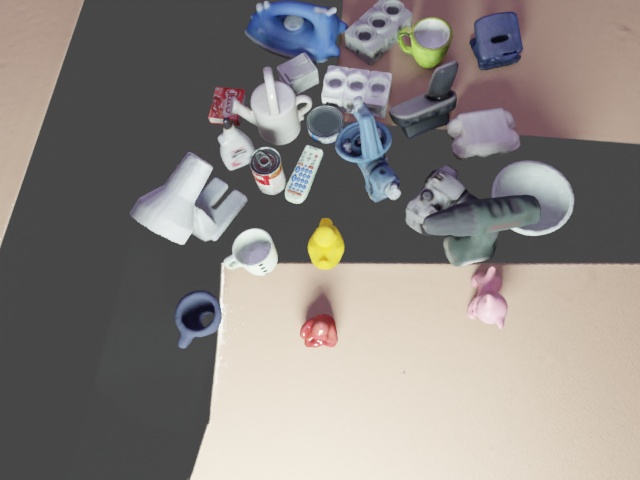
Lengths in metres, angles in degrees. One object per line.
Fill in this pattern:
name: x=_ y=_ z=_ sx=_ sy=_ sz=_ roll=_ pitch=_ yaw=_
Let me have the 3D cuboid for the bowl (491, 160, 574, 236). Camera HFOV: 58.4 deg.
bowl: x=0.436 y=-0.077 z=1.200 sx=0.167 sy=0.075 sz=0.167 roll=-1 pitch=69 yaw=3

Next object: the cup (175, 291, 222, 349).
cup: x=-0.239 y=0.168 z=1.143 sx=0.091 sy=0.095 sz=0.118 roll=21 pitch=72 yaw=11

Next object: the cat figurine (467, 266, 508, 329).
cat figurine: x=0.330 y=0.113 z=1.113 sx=0.067 sy=0.118 sz=0.128 roll=8 pitch=70 yaw=7

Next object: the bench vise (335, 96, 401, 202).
bench vise: x=0.116 y=-0.193 z=1.187 sx=0.121 sy=0.220 sz=0.207 roll=-43 pitch=72 yaw=-12

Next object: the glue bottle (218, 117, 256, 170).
glue bottle: x=-0.187 y=-0.214 z=1.241 sx=0.078 sy=0.173 sz=0.037 roll=-29 pitch=70 yaw=-7

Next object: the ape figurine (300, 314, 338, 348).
ape figurine: x=0.001 y=0.178 z=1.125 sx=0.077 sy=0.092 sz=0.076 roll=33 pitch=75 yaw=15

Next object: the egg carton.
egg carton: x=0.360 y=-0.233 z=1.266 sx=0.150 sy=0.069 sz=0.107 roll=-9 pitch=69 yaw=1

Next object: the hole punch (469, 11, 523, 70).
hole punch: x=0.416 y=-0.466 z=1.338 sx=0.108 sy=0.091 sz=0.101 roll=-13 pitch=69 yaw=-1

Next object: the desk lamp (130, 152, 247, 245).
desk lamp: x=-0.266 y=-0.075 z=1.172 sx=0.117 sy=0.214 sz=0.203 roll=32 pitch=75 yaw=15

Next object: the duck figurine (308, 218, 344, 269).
duck figurine: x=0.011 y=0.004 z=1.192 sx=0.077 sy=0.086 sz=0.104 roll=3 pitch=70 yaw=5

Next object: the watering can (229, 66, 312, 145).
watering can: x=-0.108 y=-0.296 z=1.254 sx=0.173 sy=0.194 sz=0.101 roll=-28 pitch=70 yaw=-7

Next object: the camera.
camera: x=0.270 y=-0.071 z=1.195 sx=0.136 sy=0.101 sz=0.143 roll=37 pitch=76 yaw=16

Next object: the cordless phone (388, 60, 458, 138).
cordless phone: x=0.228 y=-0.317 z=1.245 sx=0.147 sy=0.185 sz=0.094 roll=-26 pitch=70 yaw=-6

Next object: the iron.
iron: x=-0.069 y=-0.518 z=1.363 sx=0.258 sy=0.141 sz=0.119 roll=11 pitch=71 yaw=8

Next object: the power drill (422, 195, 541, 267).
power drill: x=0.302 y=-0.019 z=1.116 sx=0.229 sy=0.208 sz=0.075 roll=-15 pitch=69 yaw=-2
